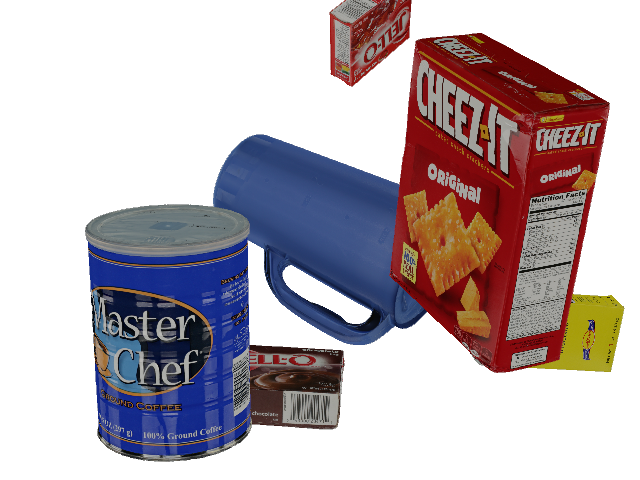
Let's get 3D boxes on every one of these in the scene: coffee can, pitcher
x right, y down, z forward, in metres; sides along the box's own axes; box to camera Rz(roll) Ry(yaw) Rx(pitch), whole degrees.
[{"bbox_3d":[-0.096,0.056,0.690,0.103,0.140,0.103,0,16,0],"label":"coffee can"},{"bbox_3d":[0.008,-0.010,1.082,0.243,0.145,0.149,25,27,25],"label":"pitcher"}]

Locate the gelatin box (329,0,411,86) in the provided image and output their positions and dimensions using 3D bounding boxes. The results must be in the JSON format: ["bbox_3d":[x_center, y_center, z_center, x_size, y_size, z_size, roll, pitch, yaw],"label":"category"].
[{"bbox_3d":[0.047,-0.193,0.962,0.030,0.073,0.089,34,59,24],"label":"gelatin box"}]

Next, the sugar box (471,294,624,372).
[{"bbox_3d":[0.282,0.113,1.335,0.176,0.093,0.048,2,18,-11],"label":"sugar box"}]

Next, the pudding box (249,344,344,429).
[{"bbox_3d":[-0.037,0.123,0.914,0.113,0.039,0.090,5,18,2],"label":"pudding box"}]

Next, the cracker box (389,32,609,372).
[{"bbox_3d":[0.126,-0.031,0.819,0.072,0.214,0.164,-10,31,-24],"label":"cracker box"}]
